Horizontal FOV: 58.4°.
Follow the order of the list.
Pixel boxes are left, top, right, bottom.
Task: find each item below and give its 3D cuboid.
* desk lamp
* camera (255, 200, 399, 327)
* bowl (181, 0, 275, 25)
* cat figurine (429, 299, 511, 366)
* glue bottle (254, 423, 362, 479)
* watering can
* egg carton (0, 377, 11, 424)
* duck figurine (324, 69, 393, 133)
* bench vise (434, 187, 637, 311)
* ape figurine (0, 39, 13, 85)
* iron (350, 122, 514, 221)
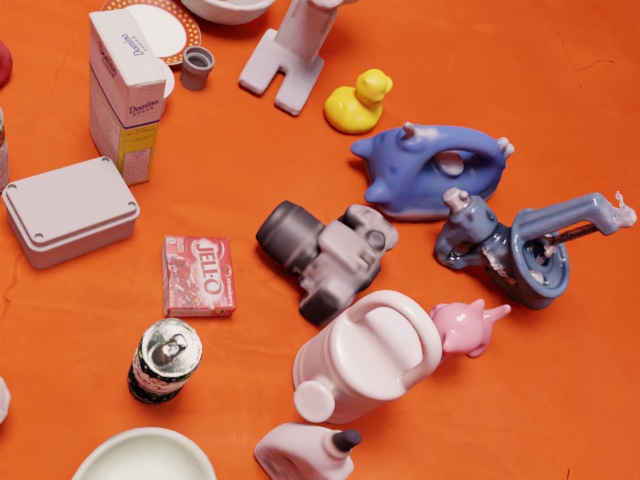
[{"bbox_3d":[-0.003,-0.315,0.775,0.118,0.213,0.203,26,55,-10],"label":"desk lamp"},{"bbox_3d":[0.006,0.002,0.669,0.137,0.100,0.143,39,54,0],"label":"camera"},{"bbox_3d":[-0.145,-0.366,0.822,0.168,0.074,0.167,12,58,-19],"label":"bowl"},{"bbox_3d":[0.172,0.102,0.680,0.128,0.117,0.067,-11,68,-30],"label":"cat figurine"},{"bbox_3d":[-0.004,0.193,0.512,0.078,0.173,0.037,48,54,7],"label":"glue bottle"},{"bbox_3d":[0.047,0.118,0.565,0.101,0.193,0.173,35,54,-3],"label":"watering can"},{"bbox_3d":[-0.331,0.149,0.446,0.151,0.069,0.107,13,58,-18],"label":"egg carton"},{"bbox_3d":[0.061,-0.207,0.822,0.105,0.086,0.077,-27,76,-34],"label":"duck figurine"},{"bbox_3d":[0.258,-0.002,0.718,0.208,0.219,0.121,18,56,-15],"label":"bench vise"},{"bbox_3d":[-0.372,-0.206,0.613,0.076,0.092,0.077,-12,68,-30],"label":"ape figurine"},{"bbox_3d":[0.180,-0.109,0.789,0.259,0.141,0.118,-2,63,-26],"label":"iron"}]
